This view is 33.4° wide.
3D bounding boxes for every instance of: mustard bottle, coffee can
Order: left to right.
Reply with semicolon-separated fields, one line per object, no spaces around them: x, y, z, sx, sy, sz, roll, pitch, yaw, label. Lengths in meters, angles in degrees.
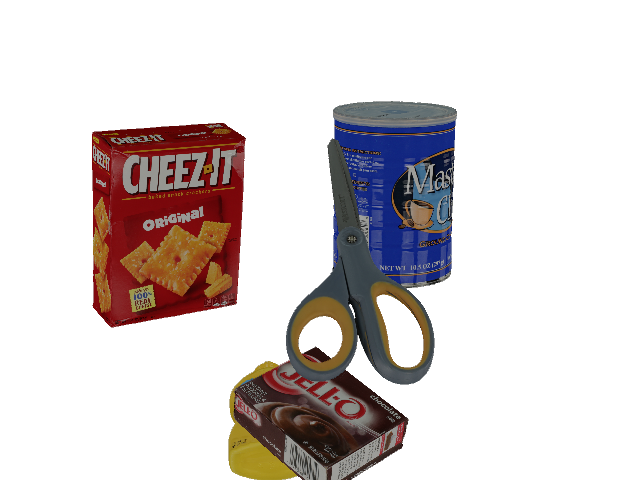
-0.060;0.202;1.260;0.096;0.058;0.191;-3;27;-3;mustard bottle
0.061;-0.041;0.900;0.103;0.140;0.103;0;15;0;coffee can

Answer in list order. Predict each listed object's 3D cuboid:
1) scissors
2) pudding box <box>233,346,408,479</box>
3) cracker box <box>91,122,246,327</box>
0.005;0.014;0.673;0.096;0.202;0.016;-18;-39;-13;scissors
-0.001;0.142;0.852;0.089;0.039;0.114;-25;47;-36;pudding box
-0.174;-0.019;1.221;0.163;0.214;0.072;-8;25;-30;cracker box
